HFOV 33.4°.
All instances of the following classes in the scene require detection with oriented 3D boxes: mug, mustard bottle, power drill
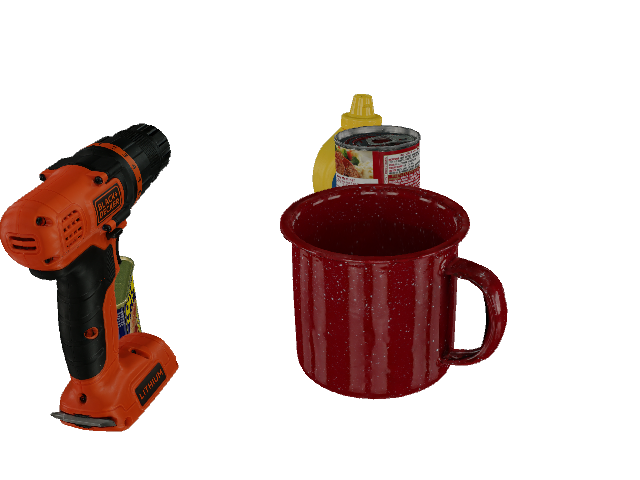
[{"bbox_3d":[0.038,0.028,0.532,0.117,0.081,0.093,13,28,28],"label":"mug"},{"bbox_3d":[0.038,-0.053,1.088,0.096,0.192,0.058,-7,20,-26],"label":"mustard bottle"},{"bbox_3d":[-0.148,0.024,0.756,0.057,0.188,0.184,3,26,21],"label":"power drill"}]

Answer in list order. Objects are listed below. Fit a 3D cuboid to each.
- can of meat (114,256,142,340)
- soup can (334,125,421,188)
[{"bbox_3d":[-0.197,0.075,0.985,0.057,0.084,0.102,-5,26,-2],"label":"can of meat"},{"bbox_3d":[0.047,-0.034,0.851,0.068,0.102,0.068,-2,20,1],"label":"soup can"}]
